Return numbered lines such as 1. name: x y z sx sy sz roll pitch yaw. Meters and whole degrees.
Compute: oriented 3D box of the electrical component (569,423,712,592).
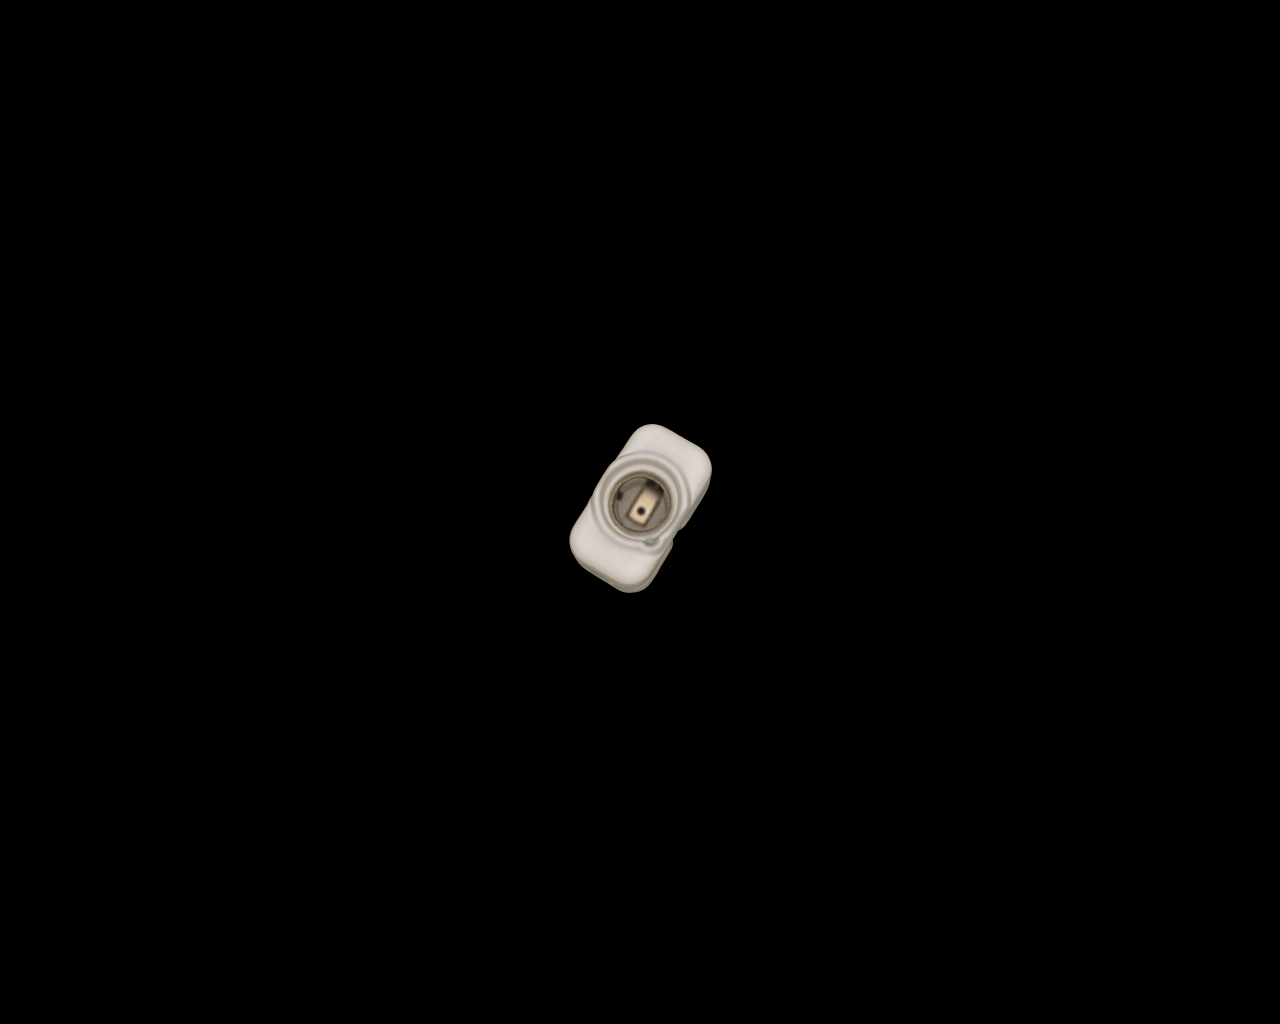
1. electrical component: 0.001 -0.003 0.650 0.054 0.095 0.059 31 -7 5
